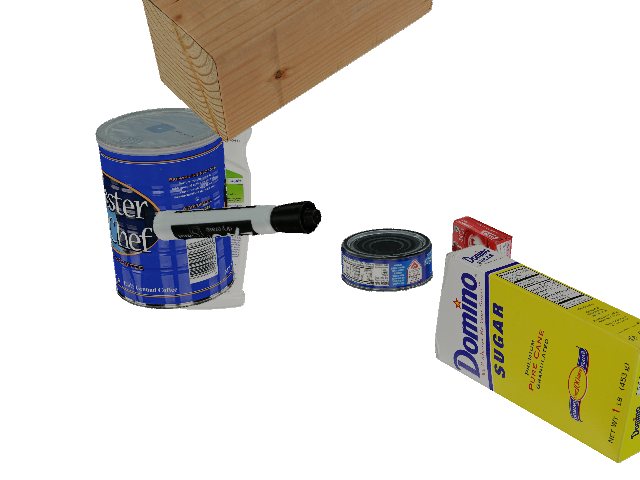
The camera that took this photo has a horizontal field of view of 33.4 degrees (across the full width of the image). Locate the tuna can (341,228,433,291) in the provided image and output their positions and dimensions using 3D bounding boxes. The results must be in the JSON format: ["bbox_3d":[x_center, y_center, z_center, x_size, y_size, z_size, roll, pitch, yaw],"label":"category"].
[{"bbox_3d":[0.062,0.017,0.993,0.086,0.034,0.086,-3,19,1],"label":"tuna can"}]

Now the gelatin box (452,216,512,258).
[{"bbox_3d":[0.192,0.024,1.283,0.030,0.089,0.073,-19,33,-32],"label":"gelatin box"}]

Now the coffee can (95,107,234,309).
[{"bbox_3d":[-0.127,-0.028,0.887,0.103,0.140,0.103,-2,24,1],"label":"coffee can"}]

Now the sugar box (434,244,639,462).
[{"bbox_3d":[0.161,0.077,0.773,0.048,0.093,0.176,-16,29,-40],"label":"sugar box"}]

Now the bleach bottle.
[{"bbox_3d":[-0.119,-0.047,1.235,0.102,0.251,0.068,-1,21,-35],"label":"bleach bottle"}]

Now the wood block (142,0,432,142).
[{"bbox_3d":[-0.019,-0.178,0.804,0.205,0.090,0.091,-35,-29,-20],"label":"wood block"}]

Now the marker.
[{"bbox_3d":[-0.051,-0.011,0.641,0.121,0.020,0.020,-2,-1,36],"label":"marker"}]
